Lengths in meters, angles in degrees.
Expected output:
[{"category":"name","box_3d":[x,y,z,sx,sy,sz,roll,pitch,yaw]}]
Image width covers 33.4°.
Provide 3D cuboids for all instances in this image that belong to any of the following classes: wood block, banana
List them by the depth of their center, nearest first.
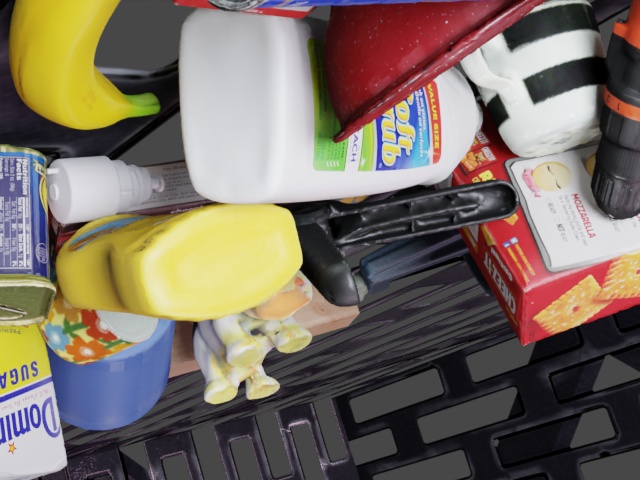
[{"category":"banana","box_3d":[-0.107,-0.091,0.476,0.069,0.037,0.198,-31,173,-15]},{"category":"wood block","box_3d":[-0.075,0.069,1.097,0.206,0.090,0.091,-16,168,-10]}]

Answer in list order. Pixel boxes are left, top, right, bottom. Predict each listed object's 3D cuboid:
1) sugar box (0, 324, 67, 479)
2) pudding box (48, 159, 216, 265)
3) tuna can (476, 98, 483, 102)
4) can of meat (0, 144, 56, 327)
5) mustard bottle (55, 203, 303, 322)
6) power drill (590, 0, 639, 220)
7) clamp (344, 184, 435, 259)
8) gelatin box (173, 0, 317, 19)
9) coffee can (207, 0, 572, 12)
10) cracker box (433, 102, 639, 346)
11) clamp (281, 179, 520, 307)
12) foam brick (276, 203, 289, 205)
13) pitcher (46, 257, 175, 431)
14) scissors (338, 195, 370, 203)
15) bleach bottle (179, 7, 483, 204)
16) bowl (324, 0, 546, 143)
[{"category":"sugar box","box_3d":[-0.220,0.070,0.694,0.048,0.176,0.093,-21,167,19]},{"category":"pudding box","box_3d":[-0.132,-0.020,0.743,0.113,0.039,0.090,-12,167,-20]},{"category":"tuna can","box_3d":[0.146,-0.089,0.829,0.086,0.034,0.086,-16,168,-4]},{"category":"can of meat","box_3d":[-0.188,0.000,0.626,0.057,0.084,0.102,0,163,-18]},{"category":"mustard bottle","box_3d":[-0.099,0.012,0.619,0.096,0.058,0.192,-20,-170,-33]},{"category":"power drill","box_3d":[0.249,-0.108,0.646,0.187,0.057,0.184,-16,130,-32]},{"category":"clamp","box_3d":[0.067,-0.020,0.846,0.172,0.039,0.120,-24,-172,35]},{"category":"gelatin box","box_3d":[-0.012,-0.129,0.441,0.073,0.030,0.089,-5,161,-43]},{"category":"coffee can","box_3d":[0.032,-0.127,0.339,0.140,0.103,0.103,-10,166,-31]},{"category":"cracker box","box_3d":[0.200,-0.039,0.728,0.213,0.164,0.072,-19,141,-7]},{"category":"clamp","box_3d":[-0.004,0.001,0.657,0.210,0.036,0.164,-2,-163,39]},{"category":"foam brick","box_3d":[-0.054,-0.015,0.839,0.078,0.051,0.053,-21,168,16]},{"category":"pitcher","box_3d":[-0.176,0.070,0.912,0.145,0.149,0.243,10,159,-9]},{"category":"scissors","box_3d":[0.052,-0.067,0.832,0.096,0.016,0.202,-29,169,-47]},{"category":"bleach bottle","box_3d":[0.026,-0.077,0.609,0.068,0.102,0.250,4,-172,34]},{"category":"bowl","box_3d":[0.057,-0.111,0.486,0.162,0.055,0.162,-35,-177,2]}]
